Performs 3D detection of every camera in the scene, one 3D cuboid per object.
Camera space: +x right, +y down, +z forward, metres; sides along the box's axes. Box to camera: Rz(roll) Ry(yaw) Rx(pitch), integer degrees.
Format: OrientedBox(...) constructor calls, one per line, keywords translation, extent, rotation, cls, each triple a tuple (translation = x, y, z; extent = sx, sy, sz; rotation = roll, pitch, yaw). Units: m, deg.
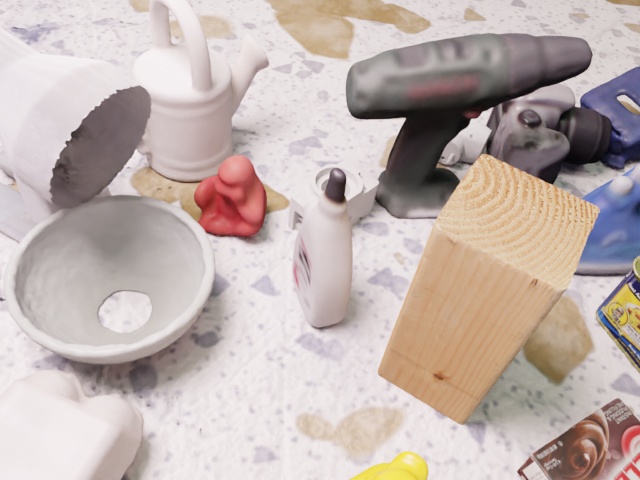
OrientedBox(translation=(0.281, -0.129, 0.693), extent=(0.137, 0.101, 0.143), rotation=(9, 50, -1), cls="camera")

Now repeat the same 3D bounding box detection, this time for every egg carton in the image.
OrientedBox(translation=(-0.199, 0.167, 0.396), extent=(0.107, 0.069, 0.150), rotation=(20, 51, 8), cls="egg carton")

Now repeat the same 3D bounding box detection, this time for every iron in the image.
OrientedBox(translation=(0.356, -0.049, 0.612), extent=(0.259, 0.141, 0.118), rotation=(-17, 55, -21), cls="iron")

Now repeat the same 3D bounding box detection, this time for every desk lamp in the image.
OrientedBox(translation=(-0.250, -0.085, 0.502), extent=(0.203, 0.213, 0.118), rotation=(25, 52, 12), cls="desk lamp")

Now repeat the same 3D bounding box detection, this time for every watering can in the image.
OrientedBox(translation=(-0.137, -0.167, 0.600), extent=(0.100, 0.194, 0.173), rotation=(30, 53, 16), cls="watering can")

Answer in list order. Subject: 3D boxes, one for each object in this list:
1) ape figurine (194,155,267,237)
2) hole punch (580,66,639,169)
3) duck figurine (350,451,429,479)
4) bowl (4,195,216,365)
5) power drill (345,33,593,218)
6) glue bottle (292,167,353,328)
OrientedBox(translation=(-0.085, -0.048, 0.575), extent=(0.076, 0.092, 0.077), rotation=(-31, 61, -29), cls="ape figurine")
OrientedBox(translation=(0.401, -0.162, 0.744), extent=(0.101, 0.091, 0.108), rotation=(-13, 54, -18), cls="hole punch")
OrientedBox(translation=(0.044, 0.195, 0.399), extent=(0.077, 0.086, 0.105), rotation=(30, 53, 16), cls="duck figurine")
OrientedBox(translation=(-0.174, 0.043, 0.498), extent=(0.167, 0.075, 0.167), rotation=(4, 50, -5), cls="bowl")
OrientedBox(translation=(0.134, -0.118, 0.591), extent=(0.230, 0.208, 0.075), rotation=(-2, 51, -10), cls="power drill")
OrientedBox(translation=(0.005, 0.002, 0.496), extent=(0.037, 0.173, 0.078), rotation=(-13, 54, -18), cls="glue bottle")
